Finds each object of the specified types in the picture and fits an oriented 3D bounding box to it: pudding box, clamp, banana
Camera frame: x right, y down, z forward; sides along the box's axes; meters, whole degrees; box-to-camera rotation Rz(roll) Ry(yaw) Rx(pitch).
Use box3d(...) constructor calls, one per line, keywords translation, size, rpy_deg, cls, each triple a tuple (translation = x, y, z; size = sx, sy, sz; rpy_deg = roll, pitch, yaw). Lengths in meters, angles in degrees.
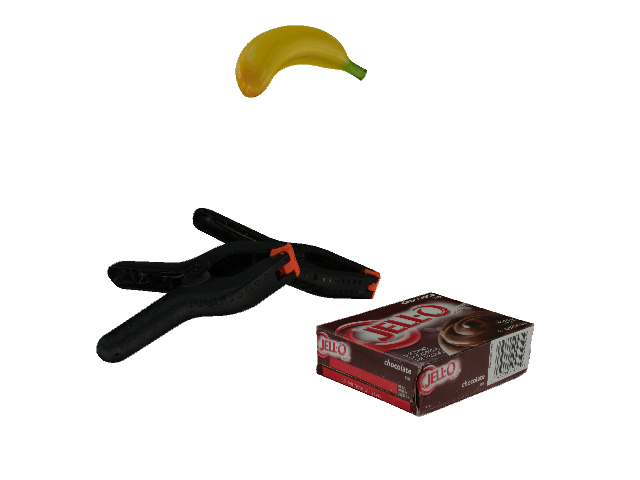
box3d(translation=(0.067, 0.069, 0.682), size=(0.113, 0.039, 0.090), rpy_deg=(-10, 19, -42), cls="pudding box")
box3d(translation=(-0.039, 0.026, 1.111), size=(0.210, 0.036, 0.164), rpy_deg=(17, 18, -6), cls="clamp")
box3d(translation=(-0.027, -0.170, 0.985), size=(0.070, 0.037, 0.197), rpy_deg=(38, 31, 20), cls="banana")
box3d(translation=(-0.103, 0.044, 0.859), size=(0.171, 0.039, 0.120), rpy_deg=(-13, 39, 13), cls="clamp")
